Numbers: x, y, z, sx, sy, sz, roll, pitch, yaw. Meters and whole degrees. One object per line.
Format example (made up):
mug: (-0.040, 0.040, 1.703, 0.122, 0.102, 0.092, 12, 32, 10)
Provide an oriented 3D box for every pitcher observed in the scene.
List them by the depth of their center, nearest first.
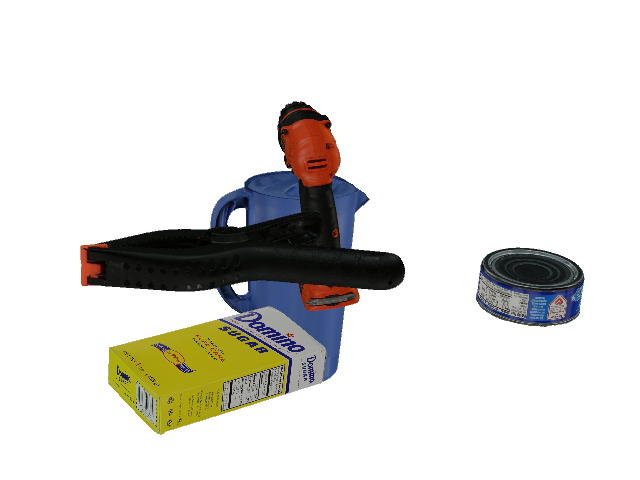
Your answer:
pitcher: (-0.037, 0.044, 1.264, 0.149, 0.243, 0.144, 11, 18, 23)

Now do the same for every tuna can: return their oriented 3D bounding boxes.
tuna can: (0.173, 0.037, 0.880, 0.086, 0.034, 0.086, 3, 23, -1)

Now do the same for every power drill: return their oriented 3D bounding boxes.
power drill: (-0.007, -0.038, 1.066, 0.057, 0.187, 0.184, -10, 21, -2)

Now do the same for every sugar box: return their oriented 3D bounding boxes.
sugar box: (-0.091, 0.112, 0.962, 0.175, 0.048, 0.093, -16, 34, -34)

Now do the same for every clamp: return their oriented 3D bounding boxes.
clamp: (-0.057, 0.012, 0.737, 0.209, 0.036, 0.165, -6, 14, -27)
